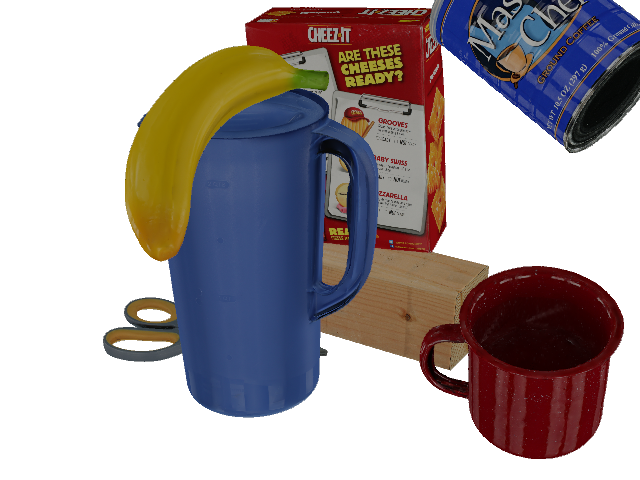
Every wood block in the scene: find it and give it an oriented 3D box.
[{"bbox_3d":[0.066,0.058,1.156,0.206,0.091,0.090,15,27,26],"label":"wood block"}]

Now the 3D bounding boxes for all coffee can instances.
[{"bbox_3d":[0.164,-0.147,0.781,0.140,0.103,0.102,45,21,23],"label":"coffee can"}]

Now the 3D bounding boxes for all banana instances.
[{"bbox_3d":[-0.064,-0.063,0.597,0.070,0.037,0.197,19,44,17],"label":"banana"}]

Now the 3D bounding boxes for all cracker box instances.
[{"bbox_3d":[0.028,-0.102,0.976,0.164,0.214,0.072,5,27,20],"label":"cracker box"}]

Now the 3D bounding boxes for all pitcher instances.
[{"bbox_3d":[-0.047,0.010,0.813,0.144,0.243,0.149,-12,26,-20],"label":"pitcher"}]

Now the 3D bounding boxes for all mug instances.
[{"bbox_3d":[0.118,0.075,0.641,0.117,0.081,0.093,1,40,9],"label":"mug"}]

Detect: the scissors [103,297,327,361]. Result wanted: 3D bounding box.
[{"bbox_3d":[-0.100,0.082,0.996,0.201,0.016,0.096,-2,33,-10],"label":"scissors"}]
